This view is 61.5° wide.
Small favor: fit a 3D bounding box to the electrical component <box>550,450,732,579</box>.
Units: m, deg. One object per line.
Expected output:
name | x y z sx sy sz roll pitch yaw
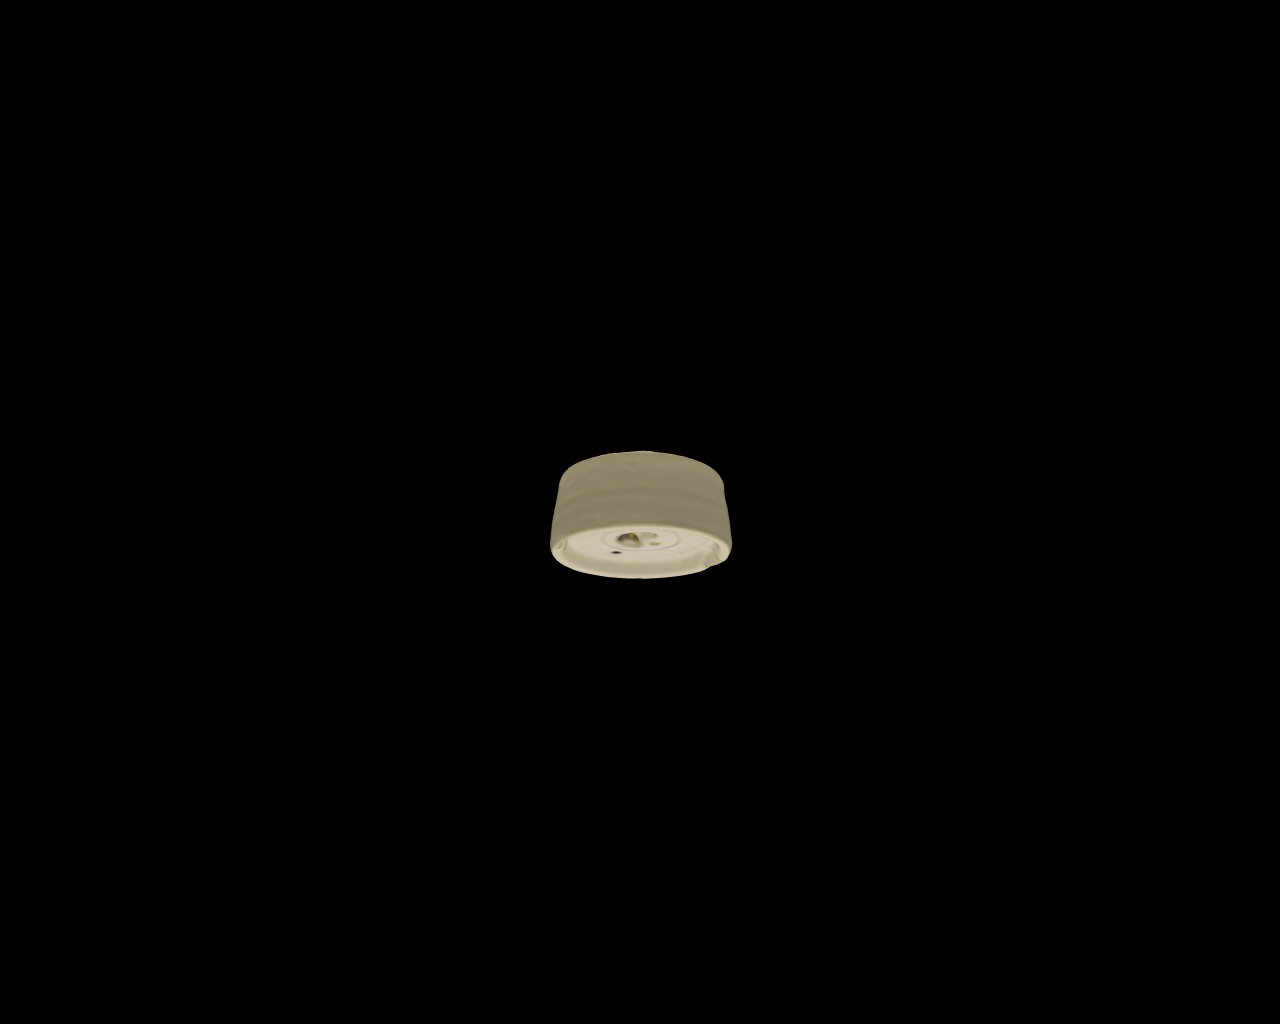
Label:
electrical component | 0.001 -0.003 0.650 0.108 0.060 0.108 0 -19 0
